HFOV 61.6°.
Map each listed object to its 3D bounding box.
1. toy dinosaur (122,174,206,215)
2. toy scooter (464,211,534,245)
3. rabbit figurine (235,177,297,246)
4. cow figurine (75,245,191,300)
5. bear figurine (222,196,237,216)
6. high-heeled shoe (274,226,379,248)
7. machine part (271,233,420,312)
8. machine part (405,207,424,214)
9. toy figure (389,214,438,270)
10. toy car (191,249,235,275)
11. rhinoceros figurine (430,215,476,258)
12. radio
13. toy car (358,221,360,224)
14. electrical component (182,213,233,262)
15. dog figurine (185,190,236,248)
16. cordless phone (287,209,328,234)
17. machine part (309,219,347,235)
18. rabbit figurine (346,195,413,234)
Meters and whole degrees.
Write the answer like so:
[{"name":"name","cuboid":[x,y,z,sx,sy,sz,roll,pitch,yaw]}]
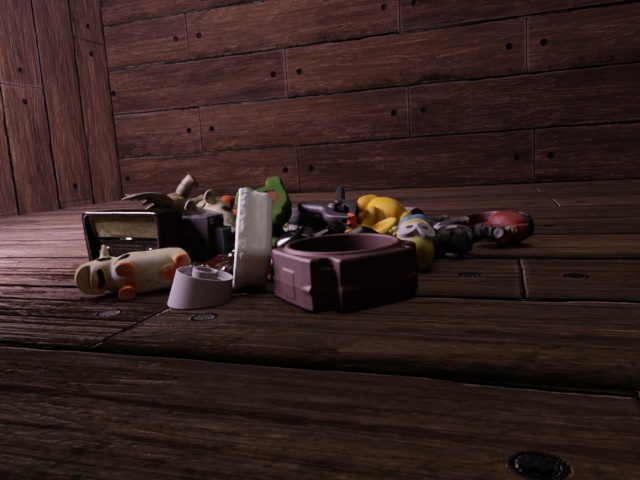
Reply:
[{"name":"toy dinosaur","cuboid":[-0.385,-0.071,1.412,0.198,0.105,0.471,-37,-12,-9]},{"name":"toy scooter","cuboid":[0.371,-0.026,1.194,0.135,0.075,0.184,-8,8,-21]},{"name":"rabbit figurine","cuboid":[-0.105,-0.038,1.260,0.121,0.170,0.159,-30,56,-24]},{"name":"cow figurine","cuboid":[-0.327,0.053,0.945,0.195,0.085,0.127,-9,16,-15]},{"name":"bear figurine","cuboid":[-0.224,-0.056,1.482,0.120,0.132,0.196,25,12,-4]},{"name":"high-heeled shoe","cuboid":[0.033,0.032,1.084,0.249,0.086,0.145,17,-33,-9]},{"name":"machine part","cuboid":[0.038,0.043,0.851,0.201,0.087,0.201,-7,9,-29]},{"name":"machine part","cuboid":[0.191,-0.051,1.412,0.079,0.079,0.243,-11,11,-38]},{"name":"toy figure","cuboid":[0.185,-0.001,1.028,0.082,0.089,0.180,-20,8,12]},{"name":"toy car","cuboid":[-0.165,0.043,1.044,0.089,0.053,0.202,-2,10,28]},{"name":"rhinoceros figurine","cuboid":[0.263,-0.011,1.137,0.112,0.073,0.190,-5,9,-15]},{"name":"radio","cuboid":[-0.396,0.001,1.140,0.230,0.131,0.073,2,11,30]},{"name":"toy car","cuboid":[0.092,-0.047,1.333,0.074,0.056,0.201,30,2,28]},{"name":"electrical component","cuboid":[-0.246,0.001,1.135,0.134,0.114,0.058,-1,12,27]},{"name":"dog figurine","cuboid":[-0.202,-0.020,1.232,0.191,0.121,0.172,24,31,12]},{"name":"cordless phone","cuboid":[0.021,-0.022,1.319,0.184,0.088,0.147,6,1,-36]},{"name":"machine part","cuboid":[-0.002,-0.003,1.146,0.139,0.039,0.084,-29,5,47]},{"name":"rabbit figurine","cuboid":[0.116,-0.012,1.177,0.173,0.121,0.163,-25,28,-29]}]
